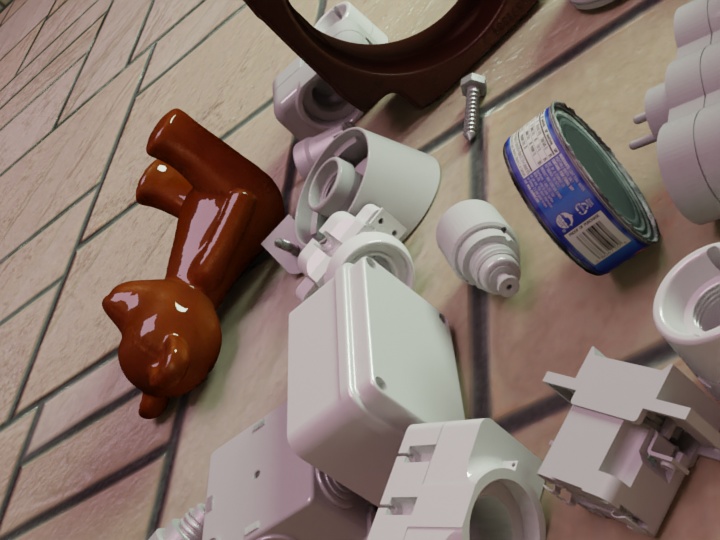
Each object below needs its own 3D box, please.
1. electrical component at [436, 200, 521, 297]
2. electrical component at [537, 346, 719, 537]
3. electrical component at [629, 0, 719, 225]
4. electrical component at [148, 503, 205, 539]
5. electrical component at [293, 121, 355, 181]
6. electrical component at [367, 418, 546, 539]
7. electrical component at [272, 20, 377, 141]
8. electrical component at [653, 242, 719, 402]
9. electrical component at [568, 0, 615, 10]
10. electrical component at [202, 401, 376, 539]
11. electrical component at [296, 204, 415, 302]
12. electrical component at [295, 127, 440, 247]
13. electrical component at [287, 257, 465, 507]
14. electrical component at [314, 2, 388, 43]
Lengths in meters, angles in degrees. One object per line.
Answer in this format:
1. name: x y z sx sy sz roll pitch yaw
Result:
1. electrical component: 0.070 -0.009 0.599 0.040 0.040 0.078 -44 29 11
2. electrical component: 0.110 0.072 0.446 0.081 0.042 0.063 9 66 58
3. electrical component: 0.167 -0.080 0.536 0.074 0.052 0.138 -20 40 42
4. electrical component: -0.105 0.166 0.635 0.078 0.040 0.040 -50 29 -1
5. electrical component: -0.022 -0.089 0.825 0.046 0.040 0.040 -25 36 27
6. electrical component: 0.043 0.116 0.477 0.056 0.050 0.089 -14 45 47
7. electrical component: -0.025 -0.152 0.888 0.095 0.054 0.059 -38 31 20
8. electrical component: 0.153 0.021 0.439 0.055 0.047 0.055 -35 32 26
9. electrical component: 0.160 -0.216 0.709 0.080 0.051 0.080 -35 32 26
10. electrical component: -0.041 0.123 0.588 0.100 0.048 0.099 -36 31 23
11. electrical component: 0.000 0.000 0.669 0.078 0.058 0.057 -50 26 -1
12. electrical component: 0.001 -0.048 0.743 0.099 0.064 0.099 -41 36 39
13. electrical component: 0.009 0.057 0.568 0.057 0.078 0.113 -39 30 24
14. electrical component: -0.011 -0.198 0.930 0.055 0.047 0.055 -34 32 26
